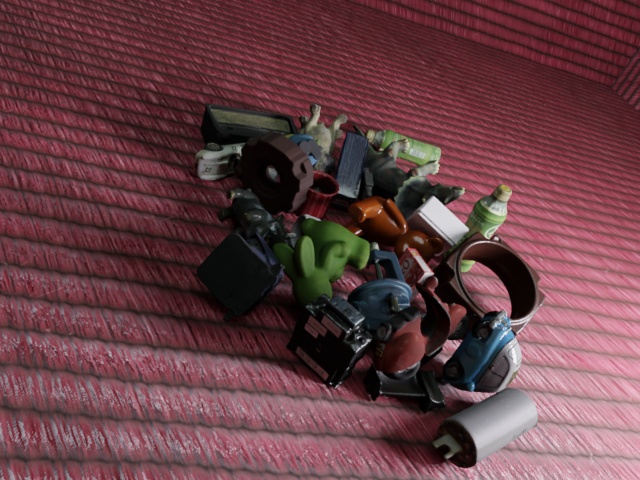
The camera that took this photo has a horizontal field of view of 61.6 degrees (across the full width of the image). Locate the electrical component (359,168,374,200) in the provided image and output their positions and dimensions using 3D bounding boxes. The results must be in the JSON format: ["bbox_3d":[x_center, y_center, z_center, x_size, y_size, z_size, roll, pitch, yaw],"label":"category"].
[{"bbox_3d":[0.111,-0.129,1.311,0.021,0.063,0.094,5,54,-11],"label":"electrical component"}]

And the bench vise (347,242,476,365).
[{"bbox_3d":[0.141,0.106,0.998,0.224,0.128,0.241,5,49,-17],"label":"bench vise"}]

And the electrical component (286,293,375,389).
[{"bbox_3d":[0.019,0.155,0.861,0.115,0.134,0.058,40,40,18],"label":"electrical component"}]

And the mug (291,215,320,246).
[{"bbox_3d":[-0.002,-0.003,1.102,0.107,0.080,0.110,21,29,-21],"label":"mug"}]

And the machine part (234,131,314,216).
[{"bbox_3d":[-0.099,-0.138,1.138,0.179,0.179,0.056,34,40,14],"label":"machine part"}]

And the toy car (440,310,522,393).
[{"bbox_3d":[0.288,0.203,0.919,0.103,0.161,0.109,40,24,21],"label":"toy car"}]

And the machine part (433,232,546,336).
[{"bbox_3d":[0.340,0.096,1.092,0.201,0.087,0.201,-36,79,-34],"label":"machine part"}]

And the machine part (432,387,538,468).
[{"bbox_3d":[0.273,0.299,0.866,0.243,0.079,0.079,-9,47,-37],"label":"machine part"}]

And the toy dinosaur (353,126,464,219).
[{"bbox_3d":[0.179,-0.162,1.363,0.405,0.131,0.192,34,45,29],"label":"toy dinosaur"}]

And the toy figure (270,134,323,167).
[{"bbox_3d":[-0.053,-0.202,1.217,0.082,0.089,0.180,14,-3,-22],"label":"toy figure"}]

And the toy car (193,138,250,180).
[{"bbox_3d":[-0.194,-0.183,1.218,0.202,0.073,0.056,-16,48,-41],"label":"toy car"}]

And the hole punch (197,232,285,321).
[{"bbox_3d":[-0.128,0.056,0.919,0.116,0.142,0.092,48,13,8],"label":"hole punch"}]

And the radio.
[{"bbox_3d":[-0.168,-0.260,1.327,0.229,0.073,0.131,1,41,-26],"label":"radio"}]

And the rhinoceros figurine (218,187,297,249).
[{"bbox_3d":[-0.123,-0.029,1.075,0.112,0.073,0.190,-2,41,-46],"label":"rhinoceros figurine"}]

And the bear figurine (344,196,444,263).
[{"bbox_3d":[0.151,-0.001,1.147,0.196,0.120,0.132,45,48,16],"label":"bear figurine"}]

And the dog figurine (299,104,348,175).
[{"bbox_3d":[-0.014,-0.218,1.360,0.121,0.172,0.190,14,72,-3],"label":"dog figurine"}]

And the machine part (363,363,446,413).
[{"bbox_3d":[0.143,0.244,0.899,0.139,0.039,0.084,12,43,-18],"label":"machine part"}]

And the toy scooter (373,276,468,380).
[{"bbox_3d":[0.156,0.133,0.861,0.184,0.135,0.075,-29,33,-17],"label":"toy scooter"}]

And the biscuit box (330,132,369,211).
[{"bbox_3d":[0.071,-0.168,1.301,0.063,0.059,0.203,17,57,-3],"label":"biscuit box"}]

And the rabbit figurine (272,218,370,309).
[{"bbox_3d":[0.000,0.048,0.954,0.159,0.121,0.170,44,45,-29],"label":"rabbit figurine"}]
